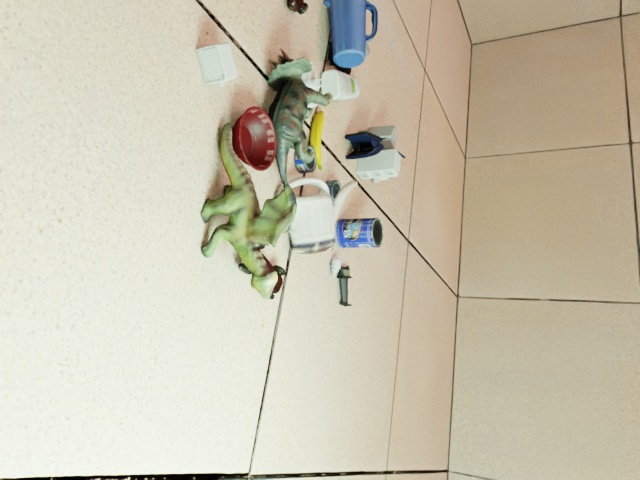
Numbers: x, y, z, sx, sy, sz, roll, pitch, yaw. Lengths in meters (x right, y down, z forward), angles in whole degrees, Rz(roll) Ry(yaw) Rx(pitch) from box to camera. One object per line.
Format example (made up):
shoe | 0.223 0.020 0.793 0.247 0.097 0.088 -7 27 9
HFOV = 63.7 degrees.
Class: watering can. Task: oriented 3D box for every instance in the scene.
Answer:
watering can | 0.005 -0.077 1.531 0.349 0.104 0.224 -9 94 -43

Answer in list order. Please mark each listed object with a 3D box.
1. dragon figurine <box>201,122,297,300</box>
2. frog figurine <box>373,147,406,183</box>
dragon figurine | -0.145 -0.073 1.151 0.122 0.242 0.411 3 87 -57
frog figurine | 0.253 -0.306 2.087 0.159 0.124 0.137 -55 160 6
